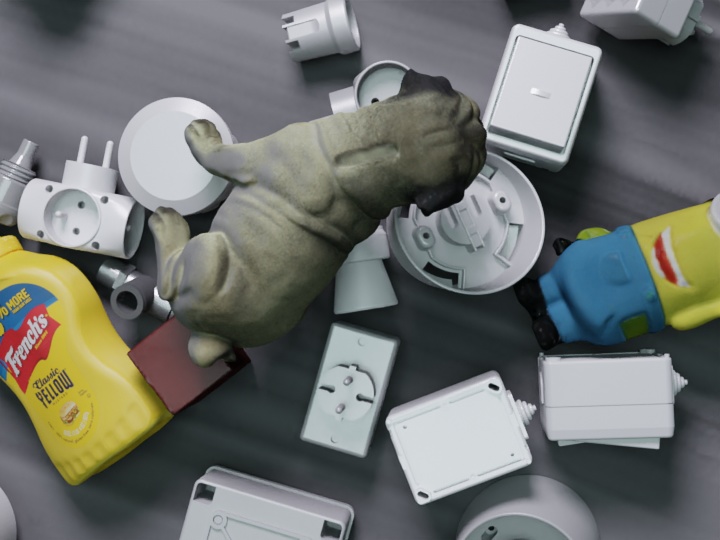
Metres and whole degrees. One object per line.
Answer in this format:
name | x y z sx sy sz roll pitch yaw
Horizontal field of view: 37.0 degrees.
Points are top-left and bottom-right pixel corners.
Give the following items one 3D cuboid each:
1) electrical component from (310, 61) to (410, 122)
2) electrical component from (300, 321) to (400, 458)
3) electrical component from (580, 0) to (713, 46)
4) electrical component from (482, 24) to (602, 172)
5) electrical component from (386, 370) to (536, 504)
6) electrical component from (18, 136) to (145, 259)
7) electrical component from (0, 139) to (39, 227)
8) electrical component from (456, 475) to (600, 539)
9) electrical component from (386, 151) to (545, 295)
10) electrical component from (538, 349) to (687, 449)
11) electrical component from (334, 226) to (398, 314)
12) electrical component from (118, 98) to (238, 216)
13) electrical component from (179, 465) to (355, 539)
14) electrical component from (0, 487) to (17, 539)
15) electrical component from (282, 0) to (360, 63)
electrical component | 0.004 -0.106 0.723 0.079 0.077 0.044 -16 88 5
electrical component | -0.008 0.081 0.723 0.047 0.076 0.083 16 91 5
electrical component | 0.201 -0.175 0.716 0.077 0.066 0.047 23 92 -24
electrical component | 0.121 -0.121 0.721 0.062 0.061 0.096 18 91 5
electrical component | 0.072 0.108 0.723 0.096 0.061 0.061 -22 88 5
electrical component | -0.192 -0.054 0.757 0.077 0.044 0.079 11 91 5
electrical component | -0.248 -0.064 0.768 0.035 0.035 0.061 26 89 5
electrical component | 0.112 0.196 0.730 0.099 0.064 0.099 3 101 14
electrical component | 0.068 -0.032 0.717 0.099 0.064 0.099 1 87 -12
electrical component | 0.169 0.085 0.714 0.096 0.062 0.061 -2 89 5
electrical component | 0.000 0.000 0.739 0.045 0.045 0.055 -9 88 5
electrical component | -0.123 -0.077 0.748 0.080 0.051 0.080 0 90 5
electrical component | -0.071 0.203 0.738 0.109 0.056 0.108 16 91 5
electrical component | -0.296 0.188 0.756 0.108 0.060 0.108 0 90 5
electrical component | -0.027 -0.166 0.746 0.046 0.040 0.040 -13 88 11
